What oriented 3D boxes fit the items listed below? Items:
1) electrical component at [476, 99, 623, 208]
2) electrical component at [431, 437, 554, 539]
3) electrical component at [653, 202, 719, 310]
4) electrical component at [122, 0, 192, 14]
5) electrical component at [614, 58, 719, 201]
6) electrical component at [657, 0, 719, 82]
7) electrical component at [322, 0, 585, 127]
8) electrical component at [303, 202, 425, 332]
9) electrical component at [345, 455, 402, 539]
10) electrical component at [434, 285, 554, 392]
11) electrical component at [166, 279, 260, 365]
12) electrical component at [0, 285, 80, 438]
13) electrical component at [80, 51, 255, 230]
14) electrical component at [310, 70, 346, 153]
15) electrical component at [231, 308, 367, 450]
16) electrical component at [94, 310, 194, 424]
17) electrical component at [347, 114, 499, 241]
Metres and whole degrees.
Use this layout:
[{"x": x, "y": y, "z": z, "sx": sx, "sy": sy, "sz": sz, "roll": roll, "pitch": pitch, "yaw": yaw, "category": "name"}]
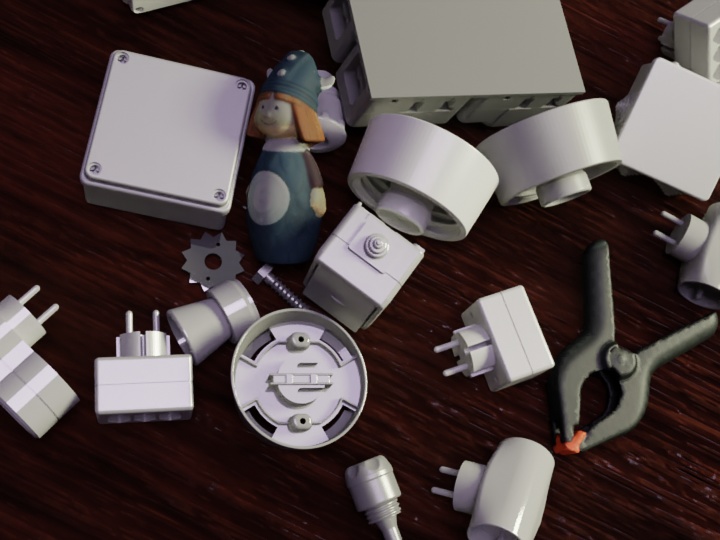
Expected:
[{"x": 0.150, "y": -0.083, "z": 0.832, "sx": 0.108, "sy": 0.108, "sz": 0.060, "roll": -17, "pitch": 84, "yaw": -16, "category": "electrical component"}, {"x": 0.092, "y": 0.160, "z": 0.775, "sx": 0.079, "sy": 0.044, "sz": 0.077, "roll": 10, "pitch": 47, "yaw": 20, "category": "electrical component"}, {"x": 0.275, "y": -0.020, "z": 0.869, "sx": 0.079, "sy": 0.043, "sz": 0.077, "roll": 28, "pitch": 70, "yaw": -2, "category": "electrical component"}, {"x": -0.150, "y": -0.254, "z": 0.817, "sx": 0.078, "sy": 0.113, "sz": 0.057, "roll": -19, "pitch": 75, "yaw": -16, "category": "electrical component"}, {"x": 0.255, "y": -0.114, "z": 0.875, "sx": 0.100, "sy": 0.048, "sz": 0.099, "roll": 24, "pitch": 97, "yaw": -4, "category": "electrical component"}, {"x": 0.282, "y": -0.193, "z": 0.911, "sx": 0.047, "sy": 0.083, "sz": 0.076, "roll": -34, "pitch": 45, "yaw": -18, "category": "electrical component"}, {"x": 0.072, "y": -0.172, "z": 0.851, "sx": 0.186, "sy": 0.060, "sz": 0.105, "roll": -5, "pitch": 74, "yaw": -24, "category": "electrical component"}, {"x": 0.000, "y": 0.000, "z": 0.780, "sx": 0.062, "sy": 0.096, "sz": 0.061, "roll": 37, "pitch": 73, "yaw": 1, "category": "electrical component"}, {"x": 0.014, "y": 0.165, "z": 0.766, "sx": 0.035, "sy": 0.035, "sz": 0.061, "roll": -19, "pitch": 80, "yaw": -16, "category": "electrical component"}, {"x": 0.094, "y": 0.058, "z": 0.807, "sx": 0.077, "sy": 0.047, "sz": 0.065, "roll": -17, "pitch": 78, "yaw": -16, "category": "electrical component"}, {"x": -0.105, "y": 0.037, "z": 0.775, "sx": 0.055, "sy": 0.045, "sz": 0.045, "roll": -28, "pitch": 81, "yaw": -18, "category": "electrical component"}, {"x": -0.243, "y": 0.042, "z": 0.742, "sx": 0.138, "sy": 0.052, "sz": 0.073, "roll": 44, "pitch": 70, "yaw": 3, "category": "electrical component"}, {"x": -0.142, "y": -0.096, "z": 0.801, "sx": 0.109, "sy": 0.056, "sz": 0.108, "roll": 12, "pitch": 72, "yaw": -8, "category": "electrical component"}, {"x": -0.033, "y": -0.126, "z": 0.839, "sx": 0.048, "sy": 0.048, "sz": 0.062, "roll": 9, "pitch": 64, "yaw": -9, "category": "electrical component"}, {"x": -0.045, "y": 0.080, "z": 0.764, "sx": 0.099, "sy": 0.064, "sz": 0.099, "roll": 3, "pitch": 73, "yaw": -10, "category": "electrical component"}, {"x": -0.152, "y": 0.065, "z": 0.756, "sx": 0.066, "sy": 0.047, "sz": 0.076, "roll": -1, "pitch": 74, "yaw": -12, "category": "electrical component"}, {"x": 0.042, "y": -0.061, "z": 0.804, "sx": 0.108, "sy": 0.108, "sz": 0.060, "roll": 27, "pitch": 76, "yaw": -2, "category": "electrical component"}]
